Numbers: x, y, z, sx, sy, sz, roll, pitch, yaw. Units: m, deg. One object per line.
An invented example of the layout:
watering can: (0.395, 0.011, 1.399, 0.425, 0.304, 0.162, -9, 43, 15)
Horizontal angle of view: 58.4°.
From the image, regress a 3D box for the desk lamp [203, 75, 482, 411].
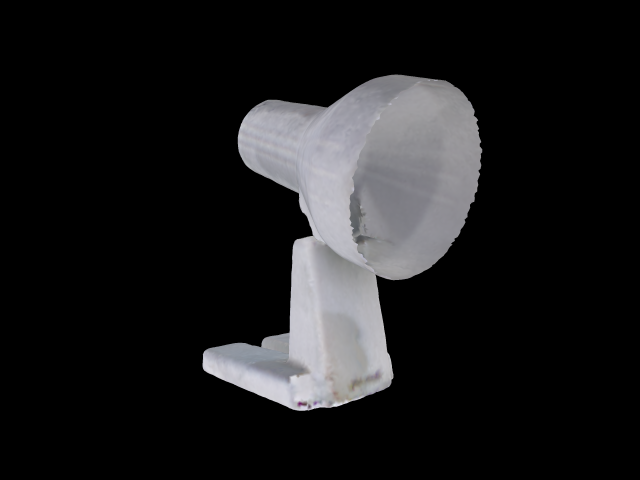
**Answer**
desk lamp: (0.004, 0.001, 0.400, 0.118, 0.213, 0.202, -2, 3, -43)
